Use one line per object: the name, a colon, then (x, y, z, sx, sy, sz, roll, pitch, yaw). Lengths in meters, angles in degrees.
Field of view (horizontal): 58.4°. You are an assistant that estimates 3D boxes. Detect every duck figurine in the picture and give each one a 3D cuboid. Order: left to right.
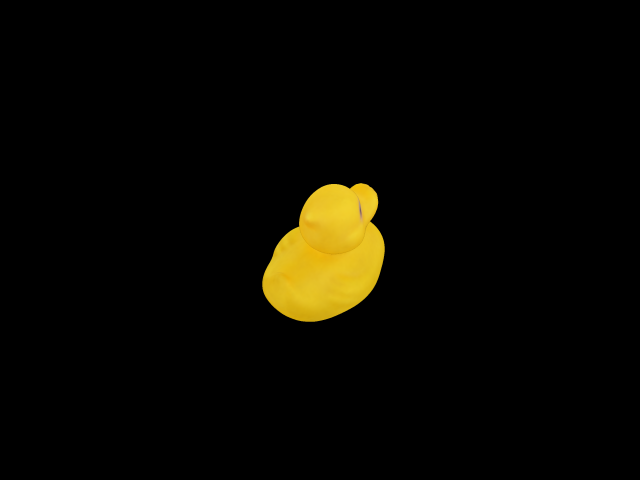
duck figurine: (0.004, 0.001, 0.400, 0.077, 0.086, 0.105, 39, 63, 25)
